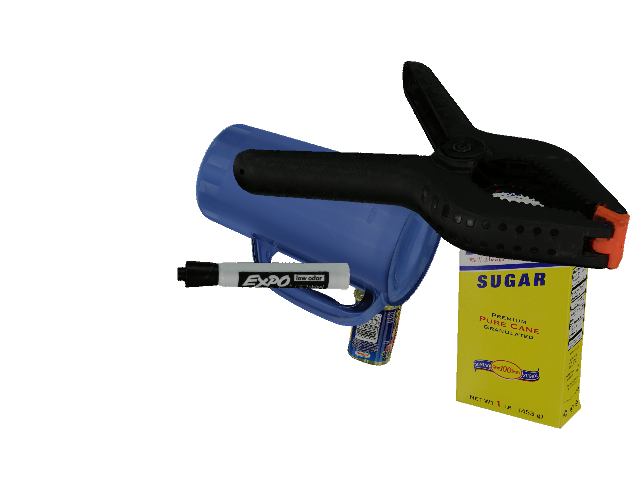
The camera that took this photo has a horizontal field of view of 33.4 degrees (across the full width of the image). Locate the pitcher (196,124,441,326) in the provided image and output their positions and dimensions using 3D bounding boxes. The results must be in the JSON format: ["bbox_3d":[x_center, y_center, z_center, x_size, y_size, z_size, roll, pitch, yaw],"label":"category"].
[{"bbox_3d":[-0.007,-0.026,1.085,0.243,0.145,0.149,21,26,22],"label":"pitcher"}]

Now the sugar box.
[{"bbox_3d":[0.153,0.048,0.816,0.093,0.176,0.048,10,24,32],"label":"sugar box"}]

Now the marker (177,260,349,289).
[{"bbox_3d":[-0.040,0.024,0.752,0.121,0.020,0.020,1,0,-9],"label":"marker"}]

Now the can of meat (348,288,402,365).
[{"bbox_3d":[0.068,0.088,1.276,0.057,0.084,0.102,12,26,8],"label":"can of meat"}]

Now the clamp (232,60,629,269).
[{"bbox_3d":[0.066,-0.034,0.587,0.164,0.036,0.210,-28,44,-31],"label":"clamp"}]
